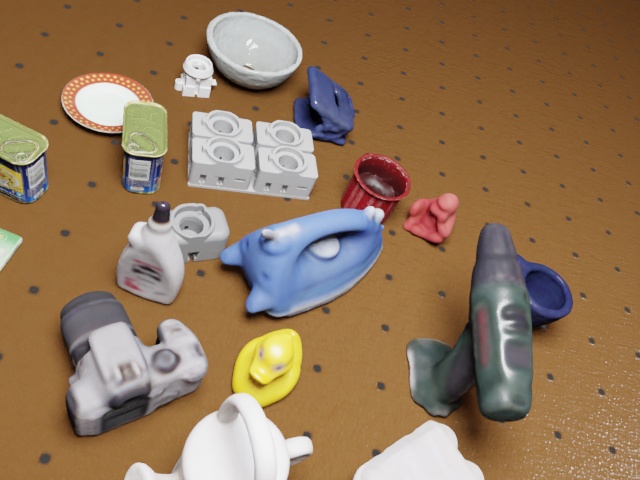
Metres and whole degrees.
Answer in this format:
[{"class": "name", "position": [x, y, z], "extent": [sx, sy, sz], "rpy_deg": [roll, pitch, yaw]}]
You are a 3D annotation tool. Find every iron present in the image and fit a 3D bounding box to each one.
[{"class": "iron", "position": [0.007, 0.003, 0.765], "extent": [0.259, 0.141, 0.118], "rpy_deg": [-17, 63, -32]}]

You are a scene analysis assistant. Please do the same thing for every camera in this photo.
[{"class": "camera", "position": [-0.210, 0.115, 0.616], "extent": [0.143, 0.100, 0.136], "rpy_deg": [-18, 63, -32]}]

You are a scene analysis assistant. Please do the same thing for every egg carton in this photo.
[{"class": "egg carton", "position": [0.113, 0.279, 0.649], "extent": [0.151, 0.069, 0.107], "rpy_deg": [-21, 65, -34]}]

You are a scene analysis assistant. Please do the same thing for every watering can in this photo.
[{"class": "watering can", "position": [-0.086, 0.213, 0.533], "extent": [0.173, 0.194, 0.100], "rpy_deg": [-29, 69, -36]}]

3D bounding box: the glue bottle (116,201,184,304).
[{"class": "glue bottle", "position": [-0.189, 0.011, 0.656], "extent": [0.078, 0.173, 0.037], "rpy_deg": [18, 50, -9]}]

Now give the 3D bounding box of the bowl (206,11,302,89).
[{"class": "bowl", "position": [-0.119, -0.317, 0.998], "extent": [0.168, 0.074, 0.167], "rpy_deg": [12, 51, -15]}]

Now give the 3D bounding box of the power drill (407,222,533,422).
[{"class": "power drill", "position": [0.185, 0.121, 0.707], "extent": [0.076, 0.208, 0.229], "rpy_deg": [10, 52, -15]}]

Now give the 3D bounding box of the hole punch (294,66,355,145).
[{"class": "hole punch", "position": [0.014, -0.232, 0.978], "extent": [0.101, 0.091, 0.108], "rpy_deg": [7, 53, -18]}]

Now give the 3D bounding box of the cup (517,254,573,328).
[{"class": "cup", "position": [0.303, 0.085, 0.858], "extent": [0.092, 0.095, 0.117], "rpy_deg": [-21, 65, -33]}]

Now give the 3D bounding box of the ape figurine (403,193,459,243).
[{"class": "ape figurine", "position": [0.186, -0.041, 0.906], "extent": [0.076, 0.092, 0.077], "rpy_deg": [-10, 59, -28]}]

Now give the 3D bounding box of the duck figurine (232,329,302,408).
[{"class": "duck figurine", "position": [-0.054, 0.139, 0.674], "extent": [0.077, 0.086, 0.105], "rpy_deg": [36, 50, 7]}]
